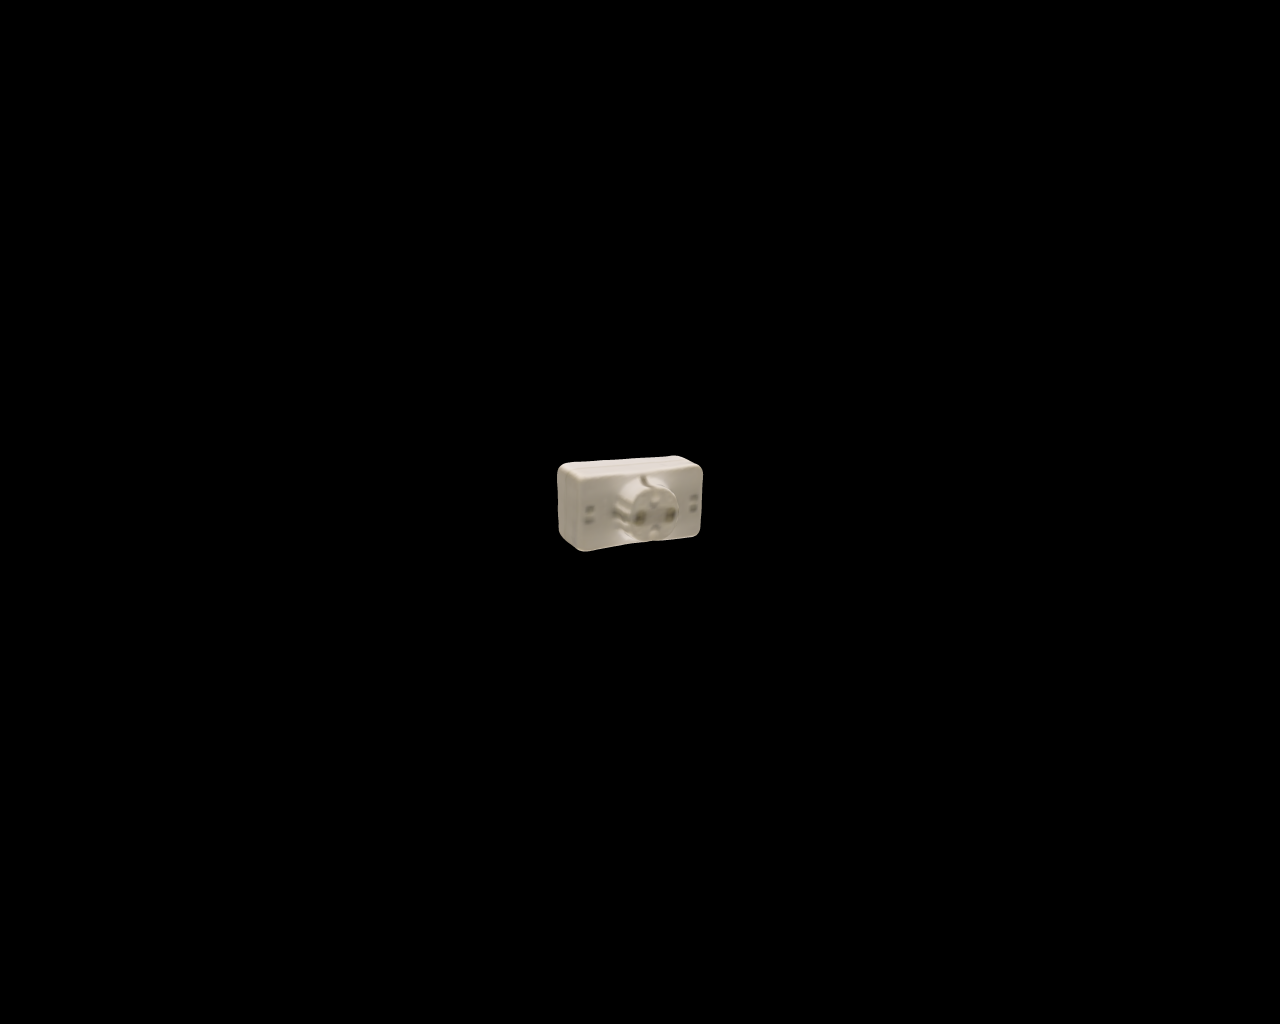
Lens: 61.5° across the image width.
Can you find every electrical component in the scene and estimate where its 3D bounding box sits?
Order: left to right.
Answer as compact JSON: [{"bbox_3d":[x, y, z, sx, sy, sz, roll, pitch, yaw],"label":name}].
[{"bbox_3d":[0.001,-0.003,0.650,0.083,0.047,0.076,-6,16,-22],"label":"electrical component"}]
